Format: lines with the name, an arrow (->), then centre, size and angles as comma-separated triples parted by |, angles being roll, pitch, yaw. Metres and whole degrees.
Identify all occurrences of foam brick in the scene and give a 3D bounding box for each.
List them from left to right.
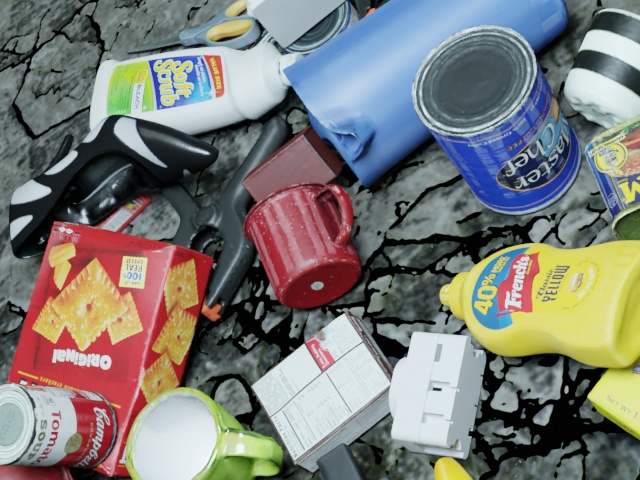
foam brick -> -0.025, -0.061, 0.996 | 0.078, 0.051, 0.053 | -36, 9, 16

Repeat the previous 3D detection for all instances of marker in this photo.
marker -> -0.059, -0.212, 1.142 | 0.121, 0.020, 0.020 | -48, 52, 0

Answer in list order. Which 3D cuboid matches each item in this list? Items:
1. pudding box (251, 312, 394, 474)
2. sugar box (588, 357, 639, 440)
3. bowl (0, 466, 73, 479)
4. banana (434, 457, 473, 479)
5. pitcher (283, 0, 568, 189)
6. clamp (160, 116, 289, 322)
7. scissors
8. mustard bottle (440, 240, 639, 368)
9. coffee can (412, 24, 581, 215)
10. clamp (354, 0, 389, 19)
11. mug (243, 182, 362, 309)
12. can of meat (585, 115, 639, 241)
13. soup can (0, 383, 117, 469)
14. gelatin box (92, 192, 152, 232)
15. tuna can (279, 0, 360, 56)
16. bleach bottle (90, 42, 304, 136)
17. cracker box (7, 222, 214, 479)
pudding box -> 0.008, 0.130, 0.913 | 0.113, 0.039, 0.090 | -40, 54, 8
sugar box -> 0.287, 0.075, 0.777 | 0.093, 0.048, 0.176 | 34, 86, 38
bowl -> -0.293, 0.247, 0.969 | 0.162, 0.055, 0.162 | 2, 93, 34
banana -> 0.155, 0.228, 0.782 | 0.198, 0.037, 0.069 | 21, 59, 34
pitcher -> 0.095, -0.170, 0.975 | 0.243, 0.145, 0.149 | -35, 65, 5
clamp -> -0.115, -0.020, 1.061 | 0.165, 0.036, 0.210 | -7, 62, 27
scissors -> -0.131, -0.240, 1.197 | 0.202, 0.016, 0.096 | 10, 54, 44
mustard bottle -> 0.169, 0.046, 0.833 | 0.192, 0.058, 0.096 | -1, 55, 50
coffee can -> 0.149, -0.096, 0.886 | 0.103, 0.140, 0.103 | -13, 60, 23
clamp -> 0.091, -0.276, 1.075 | 0.120, 0.039, 0.171 | -3, 59, 33
mug -> -0.006, 0.001, 0.950 | 0.117, 0.093, 0.081 | -48, 52, 36
can of meat -> 0.271, -0.054, 0.849 | 0.102, 0.057, 0.084 | -24, 54, 17
soup can -> -0.231, 0.158, 0.902 | 0.069, 0.102, 0.068 | -7, 75, 28
gelatin box -> -0.232, -0.048, 1.146 | 0.073, 0.030, 0.089 | -44, 53, 3
tuna can -> -0.001, -0.218, 1.103 | 0.086, 0.033, 0.086 | -13, 59, 23
bleach bottle -> -0.124, -0.160, 1.108 | 0.251, 0.068, 0.102 | -9, 64, 31
cracker box -> -0.206, 0.099, 1.005 | 0.164, 0.072, 0.213 | 11, 83, 34
